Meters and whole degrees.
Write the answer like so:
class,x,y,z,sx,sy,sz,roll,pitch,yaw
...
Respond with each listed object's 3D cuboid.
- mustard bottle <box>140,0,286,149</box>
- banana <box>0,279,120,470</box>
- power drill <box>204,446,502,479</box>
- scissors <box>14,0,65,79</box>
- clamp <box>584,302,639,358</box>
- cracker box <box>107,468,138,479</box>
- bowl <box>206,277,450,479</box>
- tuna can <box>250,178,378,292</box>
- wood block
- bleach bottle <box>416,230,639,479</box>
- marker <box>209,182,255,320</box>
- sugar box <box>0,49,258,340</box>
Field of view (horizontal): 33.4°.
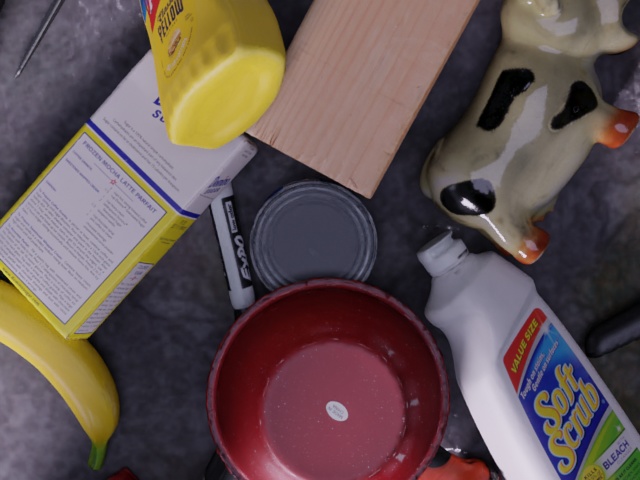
class,x,y,z,sx,sy,sz,roll,pitch,yaw
mustard bottle,-0.076,-0.158,0.657,0.058,0.096,0.191,4,57,-33
banana,-0.203,0.073,0.730,0.069,0.037,0.198,-45,97,3
power drill,0.017,0.176,0.737,0.187,0.057,0.184,31,94,-5
scissors,-0.140,-0.186,0.675,0.016,0.096,0.202,24,95,-32
clamp,0.305,0.036,0.737,0.164,0.036,0.210,34,96,-6
cracker box,-0.175,0.251,0.666,0.164,0.213,0.072,-40,98,4
bowl,0.007,0.105,0.679,0.162,0.055,0.162,0,91,-3
tuna can,-0.005,0.001,0.726,0.086,0.034,0.086,0,98,-2
wood block,0.041,-0.140,0.680,0.091,0.090,0.206,29,97,-4
bleach bottle,0.141,0.108,0.722,0.102,0.068,0.251,-37,96,-25
marker,-0.059,0.015,0.734,0.020,0.020,0.121,-12,98,0
sugar box,-0.133,-0.029,0.705,0.093,0.048,0.176,44,93,10
